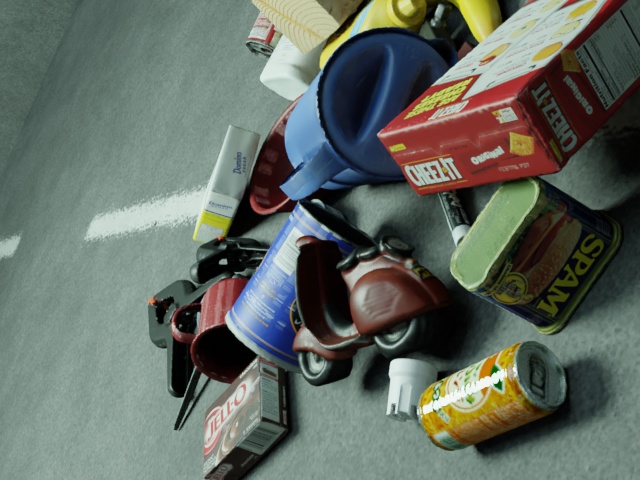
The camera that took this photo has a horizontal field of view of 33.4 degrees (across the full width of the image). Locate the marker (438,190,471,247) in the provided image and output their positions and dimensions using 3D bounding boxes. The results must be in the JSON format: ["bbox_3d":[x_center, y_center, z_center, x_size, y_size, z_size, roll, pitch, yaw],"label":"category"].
[{"bbox_3d":[0.120,-0.034,0.974,0.020,0.020,0.121,-49,29,26],"label":"marker"}]

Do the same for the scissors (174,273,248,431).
[{"bbox_3d":[-0.139,0.128,1.237,0.016,0.096,0.202,25,86,20],"label":"scissors"}]

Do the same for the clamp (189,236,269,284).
[{"bbox_3d":[-0.110,0.022,1.245,0.172,0.120,0.039,-169,77,-66],"label":"clamp"}]

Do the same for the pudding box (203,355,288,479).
[{"bbox_3d":[-0.078,0.187,1.104,0.114,0.039,0.090,-46,31,30],"label":"pudding box"}]

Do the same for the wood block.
[{"bbox_3d":[0.027,-0.324,1.242,0.205,0.090,0.090,-52,13,-28],"label":"wood block"}]

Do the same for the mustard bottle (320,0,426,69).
[{"bbox_3d":[0.066,-0.234,1.166,0.096,0.058,0.192,-52,12,-16],"label":"mustard bottle"}]

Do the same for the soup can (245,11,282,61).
[{"bbox_3d":[-0.052,-0.300,1.466,0.069,0.068,0.102,9,73,62],"label":"soup can"}]

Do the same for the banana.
[{"bbox_3d":[0.147,-0.246,1.105,0.198,0.037,0.070,-130,40,-65],"label":"banana"}]

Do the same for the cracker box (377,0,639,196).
[{"bbox_3d":[0.172,-0.126,0.816,0.213,0.072,0.164,-43,17,-26],"label":"cracker box"}]

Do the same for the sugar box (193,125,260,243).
[{"bbox_3d":[-0.117,-0.063,1.333,0.176,0.048,0.093,130,156,-66],"label":"sugar box"}]

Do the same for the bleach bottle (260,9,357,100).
[{"bbox_3d":[0.014,-0.301,1.359,0.103,0.068,0.251,10,72,61],"label":"bleach bottle"}]

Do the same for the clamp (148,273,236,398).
[{"bbox_3d":[-0.170,0.093,1.357,0.164,0.036,0.210,-61,26,3],"label":"clamp"}]

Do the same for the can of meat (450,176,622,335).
[{"bbox_3d":[0.159,0.008,0.795,0.102,0.083,0.057,-57,27,12],"label":"can of meat"}]

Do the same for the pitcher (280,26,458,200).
[{"bbox_3d":[0.030,-0.105,1.022,0.243,0.149,0.145,165,105,-78],"label":"pitcher"}]

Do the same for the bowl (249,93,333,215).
[{"bbox_3d":[-0.014,-0.092,1.225,0.162,0.055,0.162,-42,33,36],"label":"bowl"}]

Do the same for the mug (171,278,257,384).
[{"bbox_3d":[-0.102,0.094,1.155,0.081,0.117,0.093,-90,6,-51],"label":"mug"}]

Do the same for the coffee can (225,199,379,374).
[{"bbox_3d":[-0.014,0.045,1.048,0.140,0.102,0.103,-58,27,10],"label":"coffee can"}]

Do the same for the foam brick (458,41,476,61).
[{"bbox_3d":[0.150,-0.138,0.977,0.051,0.053,0.078,-54,28,17],"label":"foam brick"}]

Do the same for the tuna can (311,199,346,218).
[{"bbox_3d":[-0.008,0.001,1.153,0.086,0.033,0.086,-42,34,36],"label":"tuna can"}]
